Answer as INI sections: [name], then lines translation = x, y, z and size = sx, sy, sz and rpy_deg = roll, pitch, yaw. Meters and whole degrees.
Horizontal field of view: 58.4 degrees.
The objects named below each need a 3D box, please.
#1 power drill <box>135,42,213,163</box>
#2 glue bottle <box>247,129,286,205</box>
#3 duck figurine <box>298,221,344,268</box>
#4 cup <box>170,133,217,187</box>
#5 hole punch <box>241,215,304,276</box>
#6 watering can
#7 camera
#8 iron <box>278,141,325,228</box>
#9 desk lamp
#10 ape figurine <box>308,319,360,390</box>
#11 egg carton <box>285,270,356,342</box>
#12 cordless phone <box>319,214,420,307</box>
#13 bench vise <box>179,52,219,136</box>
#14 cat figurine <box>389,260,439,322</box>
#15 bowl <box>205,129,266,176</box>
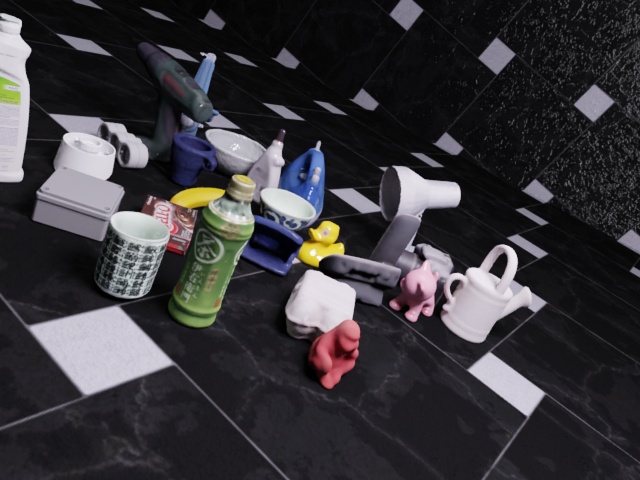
[power drill]
translation = -0.339, -0.287, 1.236
size = 0.229, 0.208, 0.076
rpy_deg = 34, 24, 19
[glue bottle]
translation = -0.111, -0.164, 1.256
size = 0.078, 0.173, 0.037
rpy_deg = 37, 25, 26
[duck figurine]
translation = 0.010, 0.004, 1.135
size = 0.105, 0.086, 0.077
rpy_deg = 7, 29, -37
[cup]
translation = -0.261, -0.152, 1.175
size = 0.117, 0.095, 0.092
rpy_deg = 38, 25, 27
[hole punch]
translation = -0.085, -0.004, 1.046
size = 0.108, 0.091, 0.101
rpy_deg = 25, 23, -1
[watering can]
translation = 0.332, 0.099, 1.128
size = 0.173, 0.194, 0.100
rpy_deg = 10, 27, -34
[camera]
translation = 0.204, 0.051, 1.218
size = 0.137, 0.101, 0.143
rpy_deg = 23, 23, -8
[iron]
translation = -0.025, -0.135, 1.327
size = 0.119, 0.141, 0.258
rpy_deg = 21, 23, -12
[desk lamp]
translation = 0.212, -0.052, 1.302
size = 0.204, 0.213, 0.117
rpy_deg = 15, 25, -24
[ape figurine]
translation = 0.026, 0.154, 0.818
size = 0.078, 0.092, 0.076
rpy_deg = 11, 27, -32
[egg carton]
translation = 0.001, 0.109, 0.919
size = 0.107, 0.069, 0.150
rpy_deg = 25, 23, -3
[cordless phone]
translation = 0.094, 0.019, 1.060
size = 0.148, 0.185, 0.094
rpy_deg = 13, 26, -28
[bench vise]
translation = -0.286, -0.326, 1.363
size = 0.122, 0.219, 0.207
rpy_deg = 12, 26, -30
[cat figurine]
translation = 0.193, 0.092, 1.096
size = 0.067, 0.117, 0.128
rpy_deg = 37, 25, 25
[bowl]
translation = -0.202, -0.194, 1.354
size = 0.167, 0.074, 0.167
rpy_deg = 22, 23, -9
